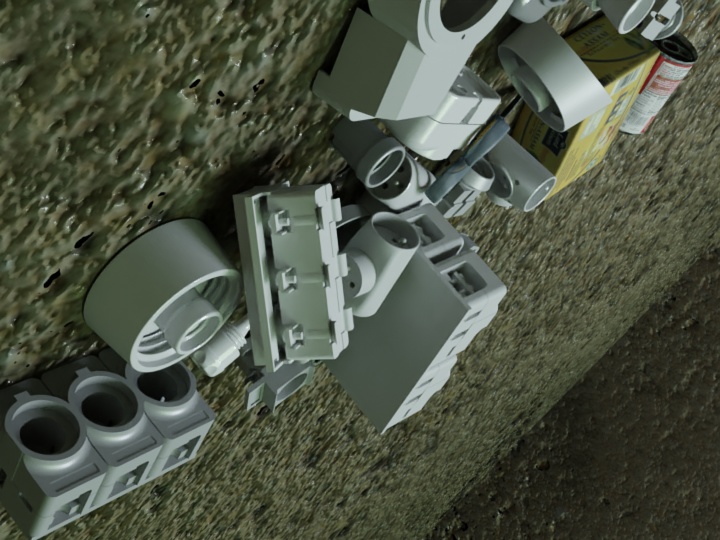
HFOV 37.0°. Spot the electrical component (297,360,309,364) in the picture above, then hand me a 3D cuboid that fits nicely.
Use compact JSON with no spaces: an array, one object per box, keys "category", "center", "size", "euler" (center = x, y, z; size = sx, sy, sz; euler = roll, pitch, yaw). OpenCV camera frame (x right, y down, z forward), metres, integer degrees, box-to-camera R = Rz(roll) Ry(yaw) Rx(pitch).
[{"category":"electrical component","center":[-0.064,0.055,0.939],"size":[0.043,0.043,0.062],"euler":[-41,117,-10]}]

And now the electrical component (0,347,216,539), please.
[{"category":"electrical component","center":[-0.190,0.113,0.770],"size":[0.150,0.089,0.061],"euler":[-22,151,-47]}]

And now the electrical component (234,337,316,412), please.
[{"category":"electrical component","center":[-0.080,0.086,0.976],"size":[0.081,0.064,0.042],"euler":[-35,161,-25]}]

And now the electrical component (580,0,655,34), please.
[{"category":"electrical component","center":[0.218,-0.236,0.918],"size":[0.045,0.055,0.045],"euler":[-38,160,-17]}]

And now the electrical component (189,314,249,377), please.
[{"category":"electrical component","center":[-0.112,0.059,0.901],"size":[0.061,0.035,0.035],"euler":[-41,161,-16]}]

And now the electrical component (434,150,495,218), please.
[{"category":"electrical component","center":[0.092,-0.081,1.006],"size":[0.055,0.048,0.066],"euler":[-46,162,31]}]

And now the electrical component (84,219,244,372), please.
[{"category":"electrical component","center":[-0.130,0.024,0.750],"size":[0.108,0.060,0.108],"euler":[-39,160,-17]}]

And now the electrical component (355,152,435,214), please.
[{"category":"electrical component","center":[0.023,-0.060,0.910],"size":[0.079,0.043,0.077],"euler":[-47,161,9]}]

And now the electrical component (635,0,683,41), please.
[{"category":"electrical component","center":[0.283,-0.250,1.038],"size":[0.055,0.048,0.066],"euler":[2,131,-54]}]

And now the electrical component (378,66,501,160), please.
[{"category":"electrical component","center":[0.058,-0.125,0.829],"size":[0.059,0.053,0.095],"euler":[-53,159,25]}]

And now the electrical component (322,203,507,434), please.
[{"category":"electrical component","center":[0.041,0.043,0.937],"size":[0.060,0.105,0.186],"euler":[-23,154,-39]}]

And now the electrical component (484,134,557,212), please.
[{"category":"electrical component","center":[0.143,-0.088,1.044],"size":[0.044,0.077,0.079],"euler":[-36,159,-24]}]

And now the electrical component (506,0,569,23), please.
[{"category":"electrical component","center":[0.129,-0.225,0.755],"size":[0.095,0.059,0.054],"euler":[-51,160,19]}]

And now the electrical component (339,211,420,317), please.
[{"category":"electrical component","center":[0.000,0.000,0.839],"size":[0.079,0.043,0.077],"euler":[-20,150,-48]}]

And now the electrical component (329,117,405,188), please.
[{"category":"electrical component","center":[0.004,-0.091,0.804],"size":[0.040,0.046,0.040],"euler":[-38,160,-17]}]

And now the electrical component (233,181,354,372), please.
[{"category":"electrical component","center":[-0.045,0.002,0.758],"size":[0.079,0.063,0.121],"euler":[-41,126,-71]}]

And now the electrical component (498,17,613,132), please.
[{"category":"electrical component","center":[0.162,-0.165,0.893],"size":[0.064,0.099,0.099],"euler":[-37,161,-1]}]

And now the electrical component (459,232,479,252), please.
[{"category":"electrical component","center":[0.073,-0.014,1.086],"size":[0.078,0.057,0.058],"euler":[-49,160,14]}]
